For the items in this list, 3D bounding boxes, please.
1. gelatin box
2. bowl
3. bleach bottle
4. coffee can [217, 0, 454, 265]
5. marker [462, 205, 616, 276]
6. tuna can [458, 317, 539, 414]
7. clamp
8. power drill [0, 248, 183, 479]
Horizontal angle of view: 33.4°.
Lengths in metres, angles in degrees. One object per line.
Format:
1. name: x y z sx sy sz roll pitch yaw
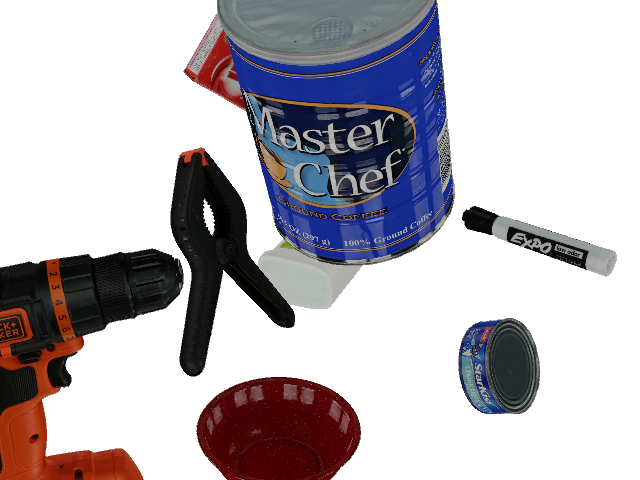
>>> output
1. gelatin box: -0.048 -0.143 0.796 0.073 0.089 0.030 27 7 -32
2. bowl: -0.041 0.205 1.060 0.162 0.055 0.162 1 30 -1
3. bleach bottle: 0.022 -0.010 1.340 0.103 0.068 0.250 12 35 22
4. coffee can: 0.013 -0.071 0.539 0.103 0.102 0.140 0 -42 12
5. marker: 0.157 -0.001 0.783 0.121 0.020 0.020 21 12 34
6. tuna can: 0.161 0.114 0.963 0.034 0.086 0.085 -10 -7 42
7. clamp: -0.093 0.014 1.042 0.036 0.210 0.164 -10 1 35
8. power drill: -0.170 0.099 0.706 0.184 0.188 0.057 -11 25 -7
